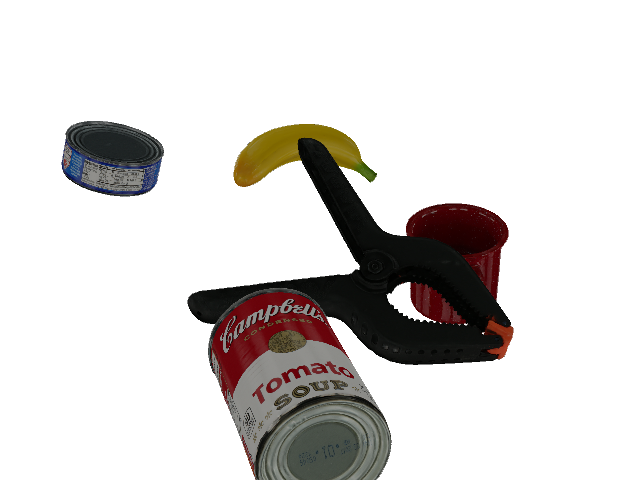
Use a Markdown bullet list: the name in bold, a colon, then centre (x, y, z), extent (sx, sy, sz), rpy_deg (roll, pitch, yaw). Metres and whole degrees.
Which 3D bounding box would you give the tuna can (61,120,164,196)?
- **tuna can**: centre (-0.182, -0.072, 0.936), extent (0.086, 0.034, 0.086), rpy_deg (13, 26, -7)

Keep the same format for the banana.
- **banana**: centre (-0.021, -0.089, 1.091), extent (0.197, 0.037, 0.070), rpy_deg (-7, 49, -44)

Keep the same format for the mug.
- **mug**: centre (0.128, 0.030, 0.979), extent (0.093, 0.081, 0.117), rpy_deg (-9, 33, -12)

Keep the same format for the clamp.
- **clamp**: centre (0.026, 0.032, 0.724), extent (0.210, 0.164, 0.036), rpy_deg (32, -26, 17)

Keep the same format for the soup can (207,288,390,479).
- **soup can**: centre (-0.013, 0.078, 0.533), extent (0.068, 0.068, 0.102), rpy_deg (0, 27, -19)
